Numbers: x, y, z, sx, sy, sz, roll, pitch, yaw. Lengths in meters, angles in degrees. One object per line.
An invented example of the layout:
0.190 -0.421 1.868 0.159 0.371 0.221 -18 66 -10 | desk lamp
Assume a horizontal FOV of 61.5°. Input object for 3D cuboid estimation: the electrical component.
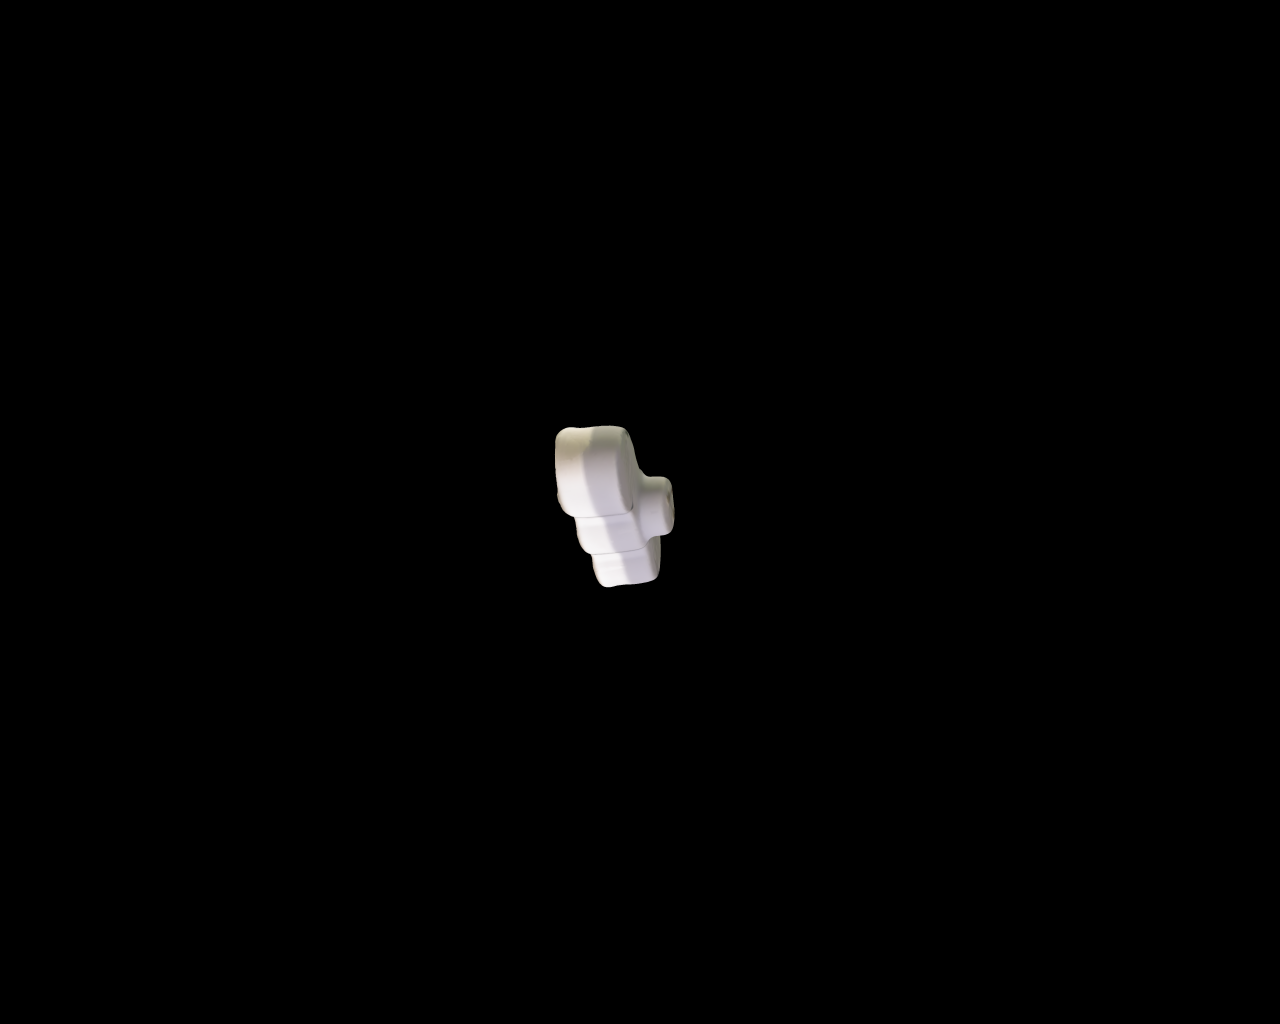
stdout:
0.001 -0.003 0.650 0.074 0.052 0.138 -6 -32 9 | electrical component
